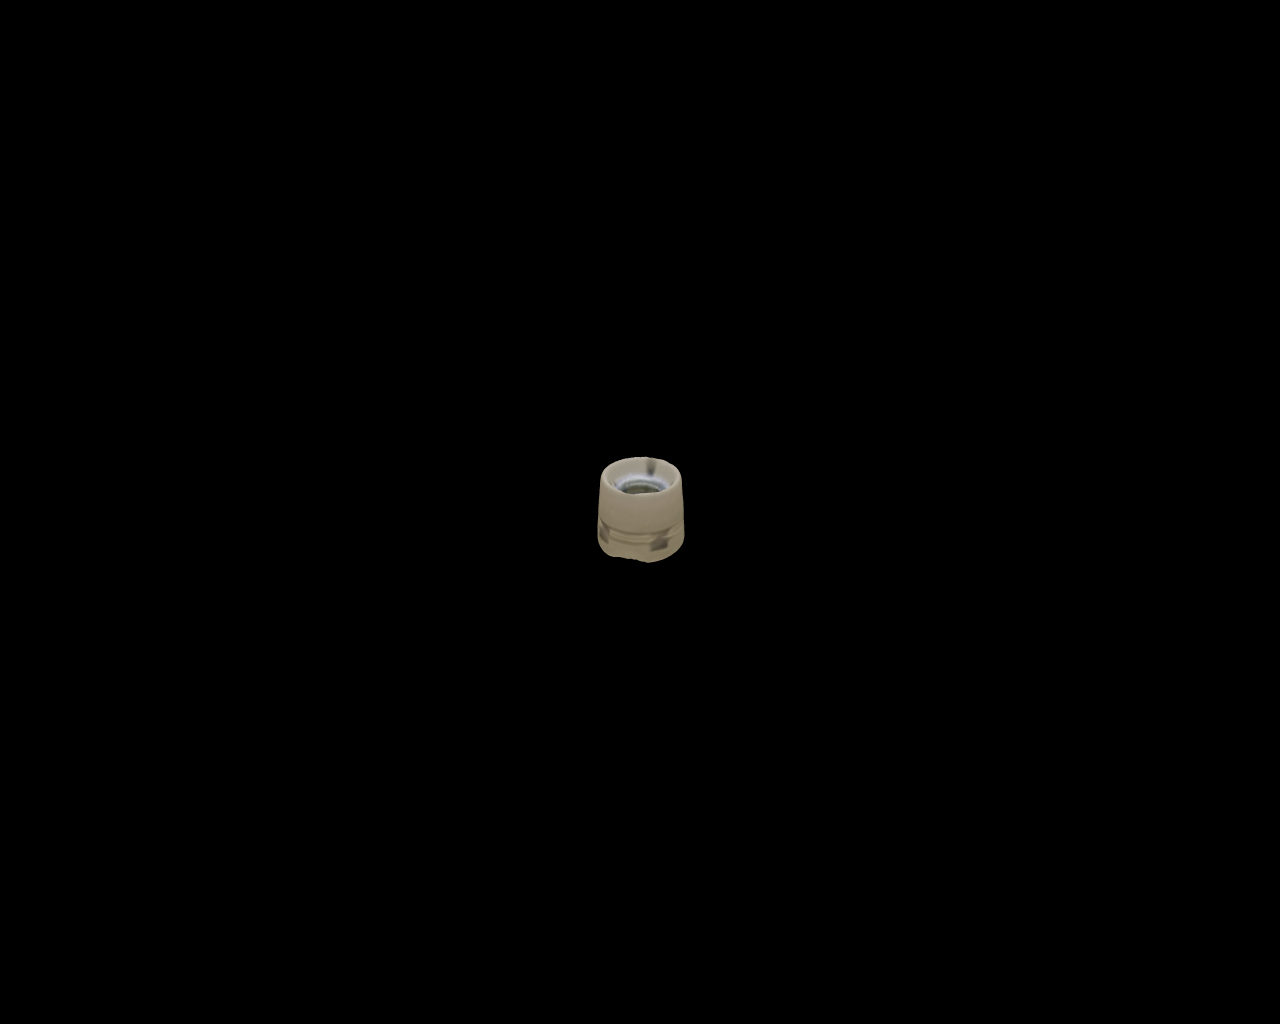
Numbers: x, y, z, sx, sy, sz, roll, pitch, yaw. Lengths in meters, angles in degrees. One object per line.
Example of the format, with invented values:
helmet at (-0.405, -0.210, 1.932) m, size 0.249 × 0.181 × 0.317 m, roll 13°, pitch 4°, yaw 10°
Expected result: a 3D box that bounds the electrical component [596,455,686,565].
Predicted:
electrical component at (0.001, -0.003, 0.650) m, size 0.055 × 0.047 × 0.055 m, roll 0°, pitch 31°, yaw 0°
